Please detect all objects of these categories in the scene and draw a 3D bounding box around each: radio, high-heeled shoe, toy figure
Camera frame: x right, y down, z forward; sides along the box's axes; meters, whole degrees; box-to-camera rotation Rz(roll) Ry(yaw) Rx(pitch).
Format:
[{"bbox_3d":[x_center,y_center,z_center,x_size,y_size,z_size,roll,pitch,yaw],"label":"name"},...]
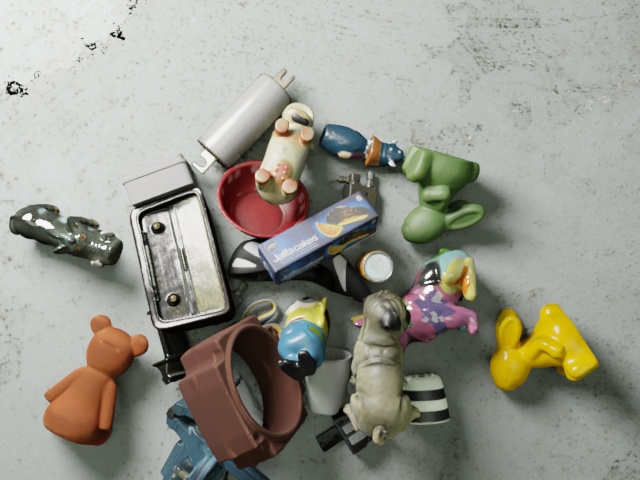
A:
[{"bbox_3d":[-0.233,0.038,0.909,0.131,0.073,0.229,-16,71,-5],"label":"radio"},{"bbox_3d":[-0.036,0.070,0.938,0.249,0.086,0.145,36,67,14],"label":"high-heeled shoe"},{"bbox_3d":[-0.026,0.164,0.899,0.082,0.180,0.089,-3,117,4],"label":"toy figure"},{"bbox_3d":[0.078,-0.170,0.982,0.154,0.058,0.064,17,91,-9],"label":"toy figure"}]

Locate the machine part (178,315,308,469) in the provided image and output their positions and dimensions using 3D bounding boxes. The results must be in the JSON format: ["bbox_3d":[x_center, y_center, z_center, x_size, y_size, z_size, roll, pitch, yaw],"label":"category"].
[{"bbox_3d":[-0.113,0.234,0.853,0.087,0.201,0.201,-30,88,22],"label":"machine part"}]

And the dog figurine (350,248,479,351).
[{"bbox_3d":[0.163,0.115,0.953,0.219,0.108,0.191,-4,89,-2],"label":"dog figurine"}]

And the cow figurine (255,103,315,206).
[{"bbox_3d":[-0.054,-0.148,0.920,0.085,0.127,0.195,18,69,-5],"label":"cow figurine"}]

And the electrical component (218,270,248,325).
[{"bbox_3d":[-0.175,0.105,0.964,0.063,0.021,0.094,37,86,-2],"label":"electrical component"}]

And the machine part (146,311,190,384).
[{"bbox_3d":[-0.257,0.176,0.928,0.039,0.084,0.139,-31,71,34],"label":"machine part"}]

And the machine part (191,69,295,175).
[{"bbox_3d":[-0.133,-0.210,0.955,0.079,0.079,0.243,42,84,-2],"label":"machine part"}]

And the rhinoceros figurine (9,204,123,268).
[{"bbox_3d":[-0.421,-0.010,0.905,0.190,0.112,0.073,20,83,4],"label":"rhinoceros figurine"}]

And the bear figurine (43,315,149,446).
[{"bbox_3d":[-0.378,0.236,0.909,0.120,0.132,0.196,25,68,-5],"label":"bear figurine"}]

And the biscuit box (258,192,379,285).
[{"bbox_3d":[-0.002,-0.003,0.895,0.203,0.059,0.063,-29,65,-14],"label":"biscuit box"}]

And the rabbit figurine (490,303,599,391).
[{"bbox_3d":[0.380,0.201,0.966,0.173,0.122,0.162,-34,88,13],"label":"rabbit figurine"}]

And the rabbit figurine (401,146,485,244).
[{"bbox_3d":[0.210,-0.072,0.978,0.159,0.121,0.170,13,104,-11],"label":"rabbit figurine"}]

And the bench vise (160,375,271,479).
[{"bbox_3d":[-0.157,0.369,0.895,0.241,0.129,0.223,33,93,15],"label":"bench vise"}]

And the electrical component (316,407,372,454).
[{"bbox_3d":[0.051,0.338,0.961,0.119,0.048,0.075,-26,89,-7],"label":"electrical component"}]

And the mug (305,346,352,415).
[{"bbox_3d":[0.000,0.250,0.947,0.110,0.081,0.107,2,94,2],"label":"mug"}]

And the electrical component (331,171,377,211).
[{"bbox_3d":[0.062,-0.076,0.985,0.078,0.045,0.102,0,90,-33],"label":"electrical component"}]

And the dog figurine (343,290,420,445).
[{"bbox_3d":[0.096,0.194,0.835,0.121,0.172,0.190,-5,121,-6],"label":"dog figurine"}]
